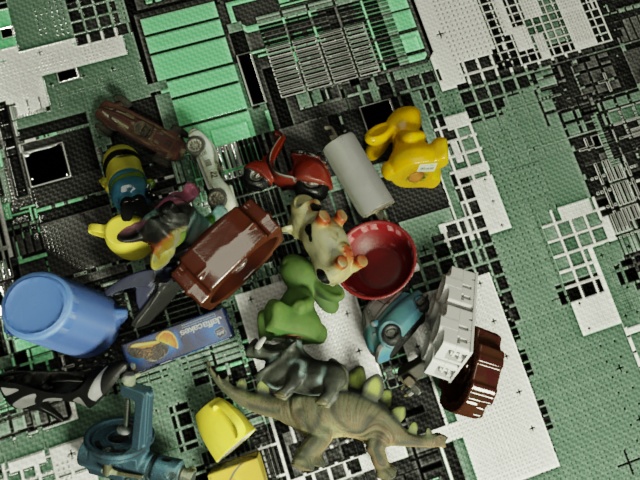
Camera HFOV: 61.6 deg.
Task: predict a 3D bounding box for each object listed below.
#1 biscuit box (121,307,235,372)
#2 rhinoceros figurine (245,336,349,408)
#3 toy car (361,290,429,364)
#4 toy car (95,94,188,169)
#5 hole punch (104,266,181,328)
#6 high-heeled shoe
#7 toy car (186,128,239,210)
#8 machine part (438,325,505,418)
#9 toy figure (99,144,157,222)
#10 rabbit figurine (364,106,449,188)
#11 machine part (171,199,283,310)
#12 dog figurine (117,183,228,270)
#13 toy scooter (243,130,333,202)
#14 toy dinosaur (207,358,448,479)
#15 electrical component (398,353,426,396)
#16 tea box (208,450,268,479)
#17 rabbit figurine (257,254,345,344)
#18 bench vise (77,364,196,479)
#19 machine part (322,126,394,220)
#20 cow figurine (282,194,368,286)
[{"bbox_3d":[-0.267,0.191,1.025,0.203,0.059,0.063,-20,82,-7],"label":"biscuit box"},{"bbox_3d":[-0.046,0.230,0.957,0.190,0.073,0.112,15,72,14],"label":"rhinoceros figurine"},{"bbox_3d":[0.135,0.151,1.038,0.103,0.109,0.161,37,71,21],"label":"toy car"},{"bbox_3d":[-0.365,-0.224,1.094,0.202,0.053,0.089,30,83,0],"label":"toy car"},{"bbox_3d":[-0.323,0.089,1.008,0.092,0.142,0.116,42,92,8],"label":"hole punch"},{"bbox_3d":[-0.463,0.242,0.965,0.249,0.086,0.145,-37,106,18],"label":"high-heeled shoe"},{"bbox_3d":[-0.214,-0.130,1.075,0.056,0.073,0.201,-22,83,-4],"label":"toy car"},{"bbox_3d":[0.279,0.243,0.997,0.056,0.179,0.179,19,80,-3],"label":"machine part"},{"bbox_3d":[-0.365,-0.112,1.026,0.082,0.180,0.089,10,120,-35],"label":"toy figure"},{"bbox_3d":[0.172,-0.196,1.106,0.162,0.121,0.173,-6,67,5],"label":"rabbit figurine"},{"bbox_3d":[-0.166,0.028,0.987,0.087,0.201,0.201,43,81,6],"label":"machine part"},{"bbox_3d":[-0.273,-0.008,0.954,0.108,0.219,0.191,43,120,-3],"label":"dog figurine"},{"bbox_3d":[-0.058,-0.154,1.090,0.184,0.075,0.135,10,72,-1],"label":"toy scooter"},{"bbox_3d":[0.008,0.324,1.004,0.472,0.105,0.198,8,73,0],"label":"toy dinosaur"},{"bbox_3d":[0.180,0.258,1.026,0.078,0.102,0.045,-32,88,2],"label":"electrical component"},{"bbox_3d":[-0.134,0.487,0.980,0.098,0.068,0.169,-19,81,-6],"label":"tea box"},{"bbox_3d":[-0.034,0.106,1.029,0.159,0.121,0.170,8,65,-6],"label":"rabbit figurine"},{"bbox_3d":[-0.322,0.350,0.950,0.224,0.129,0.240,12,104,20],"label":"bench vise"},{"bbox_3d":[0.077,-0.129,1.092,0.079,0.079,0.243,-29,82,-8],"label":"machine part"},{"bbox_3d":[-0.002,-0.003,1.024,0.085,0.127,0.195,-5,60,-42],"label":"cow figurine"}]
